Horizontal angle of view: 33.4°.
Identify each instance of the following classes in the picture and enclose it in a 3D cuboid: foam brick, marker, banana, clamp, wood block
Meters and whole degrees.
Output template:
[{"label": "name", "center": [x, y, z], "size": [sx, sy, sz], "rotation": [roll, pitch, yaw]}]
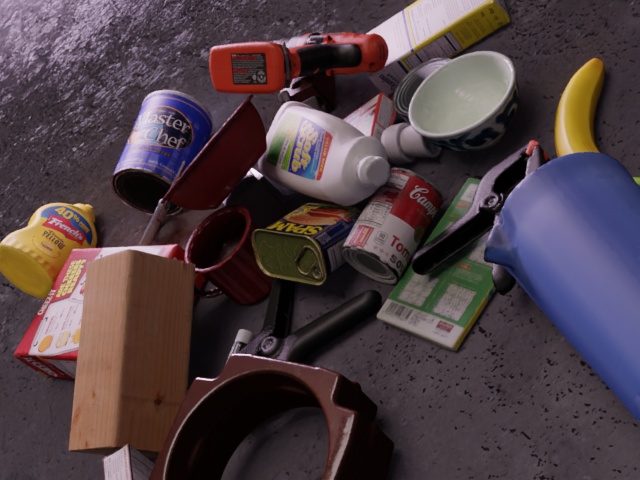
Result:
[{"label": "foam brick", "center": [-0.015, -0.196, 1.369], "size": [0.053, 0.051, 0.078], "rotation": [-26, 40, 23]}, {"label": "marker", "center": [-0.099, 0.152, 1.144], "size": [0.020, 0.020, 0.121], "rotation": [-7, 51, 40]}, {"label": "banana", "center": [0.261, -0.102, 1.033], "size": [0.070, 0.037, 0.198], "rotation": [-13, 45, 10]}, {"label": "clamp", "center": [-0.035, 0.115, 1.103], "size": [0.165, 0.036, 0.209], "rotation": [7, 57, 48]}, {"label": "wood block", "center": [-0.199, 0.124, 1.141], "size": [0.090, 0.090, 0.206], "rotation": [-16, 66, 45]}, {"label": "clamp", "center": [0.174, -0.020, 1.007], "size": [0.171, 0.039, 0.120], "rotation": [-51, 42, -9]}]

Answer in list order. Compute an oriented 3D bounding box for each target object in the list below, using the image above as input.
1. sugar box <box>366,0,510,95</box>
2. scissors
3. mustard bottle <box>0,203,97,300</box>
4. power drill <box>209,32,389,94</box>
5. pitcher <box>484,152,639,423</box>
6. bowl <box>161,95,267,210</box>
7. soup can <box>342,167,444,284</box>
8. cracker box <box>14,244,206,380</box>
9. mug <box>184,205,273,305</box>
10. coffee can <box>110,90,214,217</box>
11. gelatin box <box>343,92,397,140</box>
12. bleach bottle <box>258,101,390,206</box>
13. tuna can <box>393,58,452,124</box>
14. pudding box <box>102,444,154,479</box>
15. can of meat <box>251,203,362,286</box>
[{"label": "sugar box", "center": [0.136, -0.253, 1.285], "size": [0.176, 0.048, 0.093], "rotation": [-31, 39, 24]}, {"label": "scissors", "center": [-0.196, -0.047, 1.354], "size": [0.202, 0.016, 0.096], "rotation": [-58, 10, 35]}, {"label": "mustard bottle", "center": [-0.360, 0.000, 1.463], "size": [0.058, 0.096, 0.191], "rotation": [-50, 5, 31]}, {"label": "power drill", "center": [-0.040, -0.212, 1.249], "size": [0.185, 0.057, 0.187], "rotation": [4, 17, 39]}, {"label": "pitcher", "center": [0.255, 0.043, 0.834], "size": [0.149, 0.144, 0.243], "rotation": [-48, 39, 16]}, {"label": "bowl", "center": [-0.110, -0.087, 1.214], "size": [0.162, 0.055, 0.162], "rotation": [-49, 6, 7]}, {"label": "soup can", "center": [0.074, -0.014, 1.097], "size": [0.069, 0.068, 0.102], "rotation": [10, 63, 48]}, {"label": "cracker box", "center": [-0.257, 0.091, 1.310], "size": [0.214, 0.072, 0.164], "rotation": [-4, 52, 43]}, {"label": "mug", "center": [-0.102, 0.028, 1.213], "size": [0.117, 0.081, 0.093], "rotation": [-36, 38, 12]}, {"label": "coffee can", "center": [-0.211, -0.116, 1.437], "size": [0.103, 0.102, 0.140], "rotation": [-13, 47, 36]}, {"label": "gelatin box", "center": [0.052, -0.118, 1.236], "size": [0.073, 0.030, 0.089], "rotation": [-32, 34, 45]}, {"label": "bleach bottle", "center": [0.012, -0.094, 1.163], "size": [0.102, 0.068, 0.251], "rotation": [-66, 25, -1]}, {"label": "tuna can", "center": [0.128, -0.165, 1.217], "size": [0.086, 0.033, 0.086], "rotation": [-26, 41, 24]}, {"label": "pudding box", "center": [-0.168, 0.267, 1.041], "size": [0.039, 0.090, 0.113], "rotation": [-36, 38, 11]}, {"label": "can of meat", "center": [-0.007, 0.001, 1.143], "size": [0.102, 0.057, 0.083], "rotation": [8, 30, 43]}]
